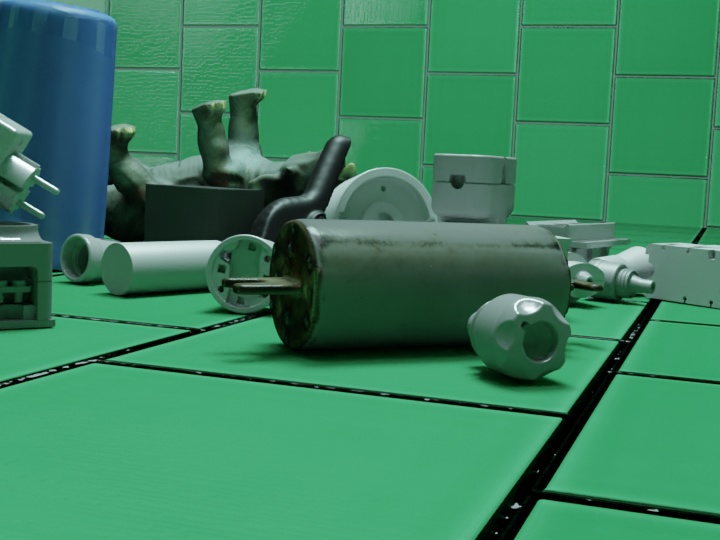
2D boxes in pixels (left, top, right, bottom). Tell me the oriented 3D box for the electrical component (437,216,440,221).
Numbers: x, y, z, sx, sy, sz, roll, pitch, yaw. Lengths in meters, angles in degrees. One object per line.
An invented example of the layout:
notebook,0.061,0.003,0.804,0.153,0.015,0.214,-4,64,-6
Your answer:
electrical component,0.102,-0.044,1.123,0.048,0.099,0.100,16,6,4

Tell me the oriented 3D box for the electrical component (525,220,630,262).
electrical component,0.206,-0.016,1.054,0.079,0.063,0.121,6,6,33

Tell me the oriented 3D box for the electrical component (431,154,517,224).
electrical component,0.101,-0.071,0.948,0.054,0.059,0.095,5,6,24

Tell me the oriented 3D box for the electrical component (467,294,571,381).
electrical component,0.079,0.034,0.569,0.043,0.043,0.062,0,5,-23

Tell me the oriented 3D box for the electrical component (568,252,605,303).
electrical component,0.173,0.006,0.914,0.043,0.043,0.081,0,6,-22

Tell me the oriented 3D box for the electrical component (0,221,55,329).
electrical component,-0.281,-0.004,0.700,0.105,0.060,0.186,-1,6,-35

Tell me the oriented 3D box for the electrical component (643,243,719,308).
electrical component,0.308,0.004,0.962,0.056,0.050,0.089,-2,8,-39

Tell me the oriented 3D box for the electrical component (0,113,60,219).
electrical component,-0.236,-0.063,0.706,0.077,0.065,0.047,32,2,-7

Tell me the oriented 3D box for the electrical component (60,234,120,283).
electrical component,-0.222,-0.009,0.904,0.040,0.040,0.046,7,2,36

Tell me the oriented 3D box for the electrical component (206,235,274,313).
electrical component,-0.078,0.002,0.775,0.055,0.055,0.047,3,2,9

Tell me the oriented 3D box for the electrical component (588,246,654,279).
electrical component,0.240,0.003,0.998,0.065,0.044,0.044,-8,11,-39

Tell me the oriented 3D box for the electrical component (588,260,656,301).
electrical component,0.227,0.011,0.937,0.061,0.035,0.035,10,9,38

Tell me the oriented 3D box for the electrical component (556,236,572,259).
electrical component,0.088,-0.004,0.882,0.105,0.060,0.186,2,5,-10

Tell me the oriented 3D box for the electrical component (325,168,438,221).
electrical component,0.013,-0.042,1.035,0.108,0.108,0.060,0,0,-24
